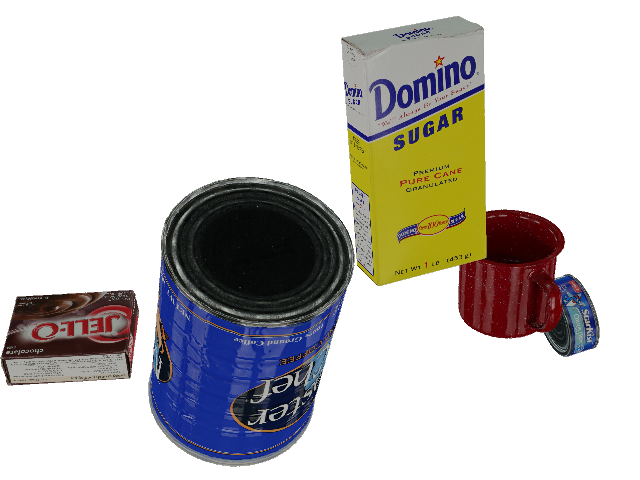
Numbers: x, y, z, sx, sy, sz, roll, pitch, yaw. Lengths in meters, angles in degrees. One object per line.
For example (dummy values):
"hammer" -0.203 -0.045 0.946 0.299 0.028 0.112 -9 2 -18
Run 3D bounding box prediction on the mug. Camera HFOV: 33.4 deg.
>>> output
"mug" 0.168 0.036 0.921 0.093 0.081 0.117 -18 35 -24

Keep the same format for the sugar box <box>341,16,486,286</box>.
"sugar box" 0.069 -0.062 0.757 0.093 0.176 0.048 -15 30 -17

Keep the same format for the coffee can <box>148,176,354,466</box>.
"coffee can" -0.043 0.049 0.608 0.102 0.103 0.140 0 -41 -12

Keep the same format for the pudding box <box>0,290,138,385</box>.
"pudding box" -0.226 0.088 0.972 0.113 0.039 0.090 -5 33 -2

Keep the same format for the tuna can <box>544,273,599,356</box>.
"tuna can" 0.267 0.082 1.162 0.033 0.086 0.086 -17 3 -10
